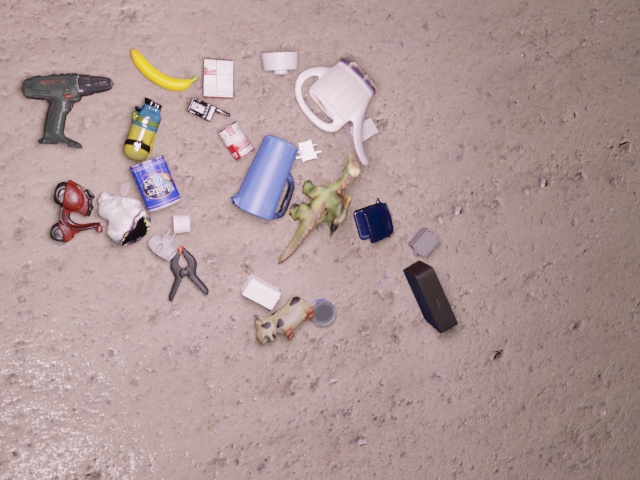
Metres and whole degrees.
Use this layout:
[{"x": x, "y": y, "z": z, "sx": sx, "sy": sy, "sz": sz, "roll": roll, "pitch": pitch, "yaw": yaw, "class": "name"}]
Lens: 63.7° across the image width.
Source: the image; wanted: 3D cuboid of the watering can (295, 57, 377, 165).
[{"x": 0.084, "y": -0.409, "z": 1.567, "sx": 0.224, "sy": 0.103, "sz": 0.349, "roll": -44, "pitch": 85, "yaw": -2, "class": "watering can"}]

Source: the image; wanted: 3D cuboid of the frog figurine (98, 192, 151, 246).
[{"x": -0.581, "y": -0.066, "z": 1.508, "sx": 0.161, "sy": 0.123, "sz": 0.136, "roll": 32, "pitch": 103, "yaw": 20, "class": "frog figurine"}]

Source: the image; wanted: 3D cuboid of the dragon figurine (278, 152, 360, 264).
[{"x": 0.005, "y": -0.078, "z": 1.557, "sx": 0.121, "sy": 0.244, "sz": 0.410, "roll": 27, "pitch": 91, "yaw": -21, "class": "dragon figurine"}]
